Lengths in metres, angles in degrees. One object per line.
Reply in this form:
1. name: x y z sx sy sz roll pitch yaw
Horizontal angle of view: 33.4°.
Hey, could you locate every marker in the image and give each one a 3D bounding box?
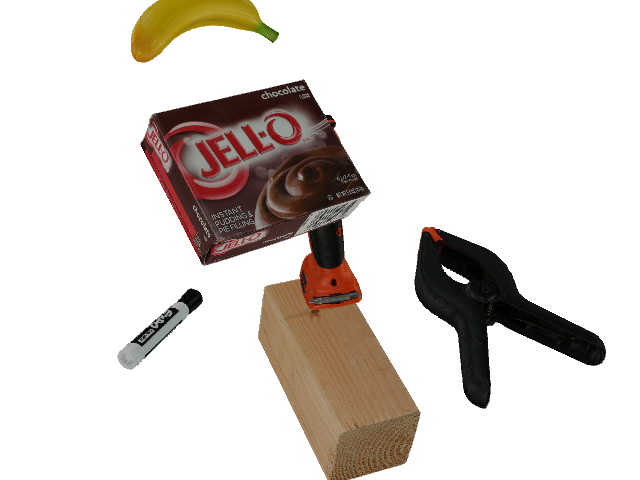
1. marker: -0.141 0.077 0.959 0.020 0.020 0.121 0 25 27

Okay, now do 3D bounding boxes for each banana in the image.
1. banana: -0.119 -0.212 1.023 0.070 0.037 0.197 45 38 19

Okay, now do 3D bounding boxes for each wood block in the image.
1. wood block: 0.015 0.140 1.126 0.090 0.090 0.206 -11 46 -21

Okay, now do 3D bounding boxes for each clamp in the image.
1. clamp: 0.135 0.051 0.819 0.120 0.039 0.171 -5 45 -23

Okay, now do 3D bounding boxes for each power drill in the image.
1. power drill: -0.004 -0.039 1.072 0.057 0.188 0.184 -10 20 -3

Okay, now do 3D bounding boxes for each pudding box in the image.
1. pudding box: -0.039 -0.043 0.648 0.113 0.090 0.039 -18 -20 -34
